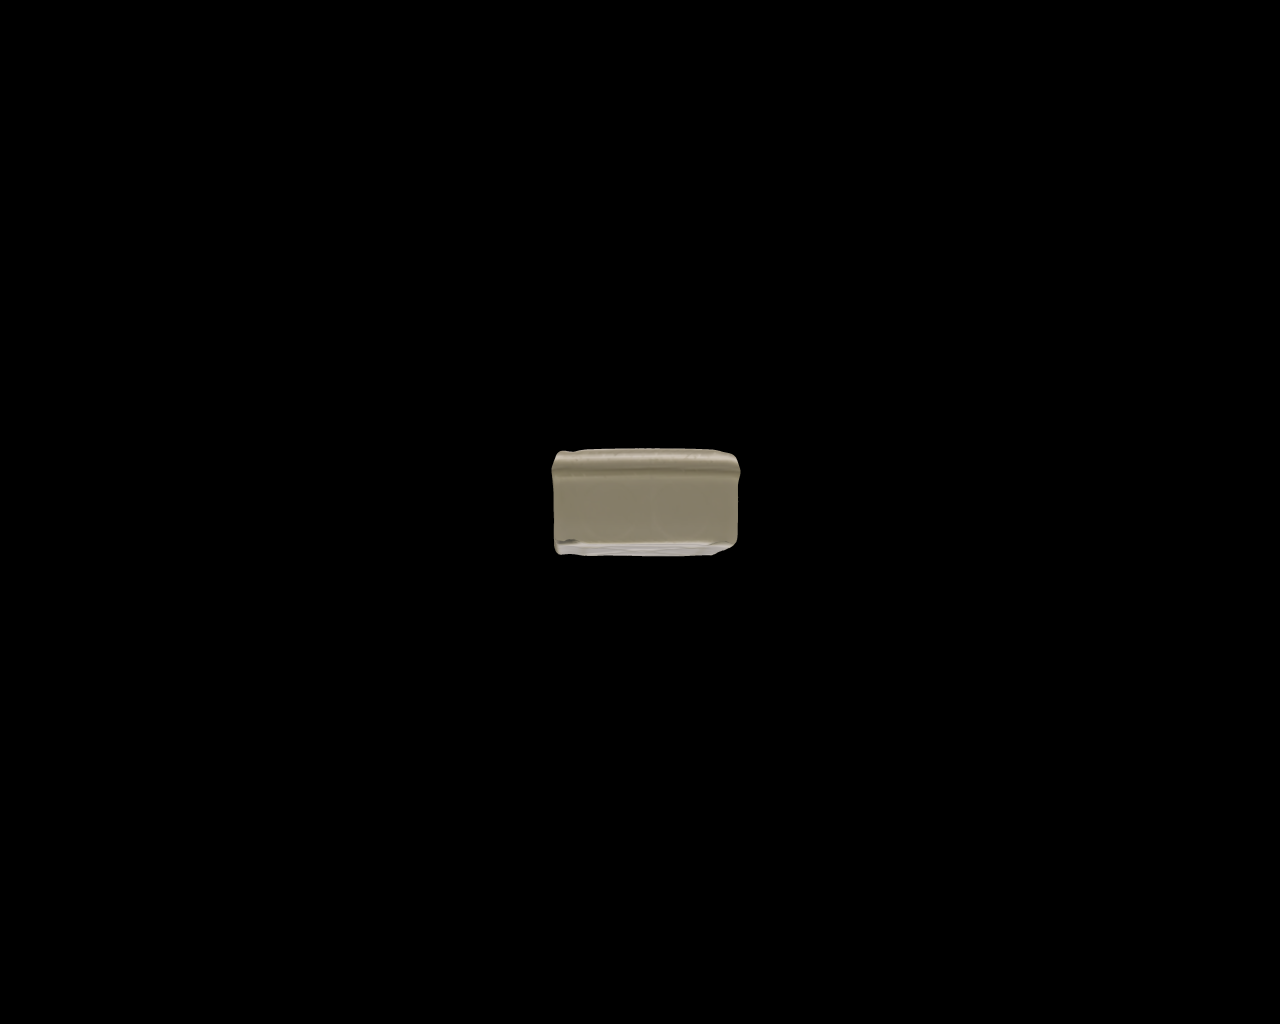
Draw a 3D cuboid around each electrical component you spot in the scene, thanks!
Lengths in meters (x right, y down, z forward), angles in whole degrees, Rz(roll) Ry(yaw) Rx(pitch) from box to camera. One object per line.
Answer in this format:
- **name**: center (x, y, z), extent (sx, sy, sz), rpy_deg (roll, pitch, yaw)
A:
- **electrical component**: center (0.001, -0.003, 0.650), extent (0.109, 0.056, 0.108), rpy_deg (0, -7, -4)
